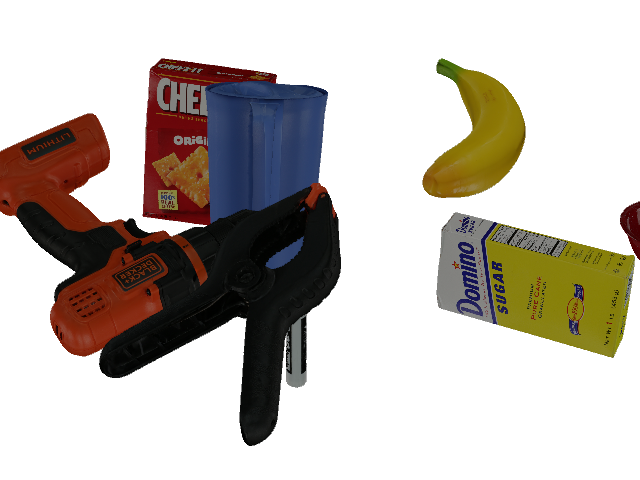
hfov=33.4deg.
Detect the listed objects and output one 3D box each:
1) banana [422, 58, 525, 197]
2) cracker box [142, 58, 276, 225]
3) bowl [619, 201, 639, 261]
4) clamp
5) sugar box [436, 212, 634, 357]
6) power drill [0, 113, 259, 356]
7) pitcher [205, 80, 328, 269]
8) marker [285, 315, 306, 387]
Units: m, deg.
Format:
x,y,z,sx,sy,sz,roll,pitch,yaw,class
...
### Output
x,y,z,sx,sy,sz,roll,pitch,yaw,class
0.111,-0.075,0.756,0.069,0.037,0.197,7,31,5,banana
-0.154,-0.128,1.460,0.164,0.214,0.072,8,23,4,cracker box
0.402,0.008,1.149,0.162,0.055,0.162,-1,26,0,bowl
-0.035,0.039,0.621,0.120,0.171,0.039,31,-22,29,clamp
0.198,0.040,0.999,0.176,0.093,0.048,13,34,22,sugar box
-0.152,-0.017,0.814,0.184,0.057,0.188,-28,57,-28,power drill
-0.063,-0.051,1.176,0.145,0.243,0.148,16,20,40,pitcher
-0.021,0.079,0.937,0.020,0.121,0.020,1,35,-1,marker
